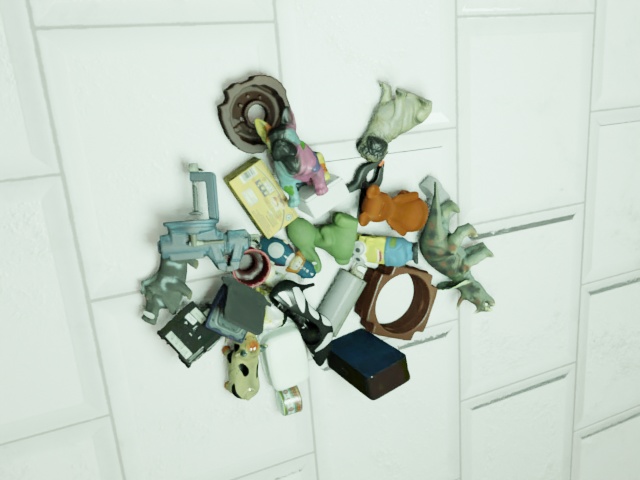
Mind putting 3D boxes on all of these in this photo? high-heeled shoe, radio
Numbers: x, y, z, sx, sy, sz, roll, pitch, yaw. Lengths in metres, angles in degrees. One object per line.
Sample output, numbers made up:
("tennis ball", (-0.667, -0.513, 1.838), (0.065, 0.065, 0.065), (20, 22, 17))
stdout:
("high-heeled shoe", (-0.049, 0.211, 1.303), (0.145, 0.086, 0.248), (-17, 102, -44))
("radio", (0.121, 0.313, 1.391), (0.131, 0.230, 0.073), (-20, 111, -23))

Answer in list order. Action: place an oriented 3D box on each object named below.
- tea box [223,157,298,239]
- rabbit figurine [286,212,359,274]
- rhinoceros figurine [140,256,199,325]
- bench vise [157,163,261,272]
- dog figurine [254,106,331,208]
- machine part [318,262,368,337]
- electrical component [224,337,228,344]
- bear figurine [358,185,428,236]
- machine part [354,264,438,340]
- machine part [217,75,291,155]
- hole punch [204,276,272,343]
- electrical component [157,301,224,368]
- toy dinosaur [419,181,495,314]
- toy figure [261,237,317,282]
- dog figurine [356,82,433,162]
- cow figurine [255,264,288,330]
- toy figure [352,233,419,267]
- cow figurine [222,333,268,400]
("tea box", (-0.139, -0.099, 1.266), (0.098, 0.068, 0.169), (-36, 115, -12))
("rabbit figurine", (-0.003, -0.004, 1.341), (0.170, 0.121, 0.159), (9, 104, -5))
("rhinoceros figurine", (-0.347, 0.102, 1.220), (0.112, 0.073, 0.190), (19, 94, -27))
("bench vise", (-0.243, -0.048, 1.171), (0.224, 0.129, 0.240), (-5, 91, -4))
("dog figurine", (-0.062, -0.197, 1.202), (0.109, 0.192, 0.219), (-17, 123, 13))
("machine part", (0.049, 0.164, 1.407), (0.079, 0.079, 0.243), (29, 90, -27))
("electrical component", (-0.261, 0.210, 1.298), (0.102, 0.045, 0.078), (1, 104, -24))
("bear figurine", (0.174, -0.077, 1.374), (0.196, 0.132, 0.120), (8, 99, -24))
("machine part", (0.207, 0.163, 1.472), (0.201, 0.087, 0.201), (15, 95, -26))
("machine part", (-0.147, -0.285, 1.226), (0.179, 0.056, 0.179), (-7, 107, -23))
("hole punch", (-0.190, 0.163, 1.221), (0.142, 0.116, 0.092), (31, 133, -26))
("electrical component", (-0.288, 0.209, 1.235), (0.134, 0.058, 0.115), (-41, 92, -24))
("toy dinosaur", (0.347, 0.029, 1.464), (0.192, 0.131, 0.404), (-39, 113, 10))
("toy figure", (-0.078, 0.045, 1.292), (0.058, 0.155, 0.064), (-25, 144, -62))
("dog figurine", (0.193, -0.282, 1.365), (0.172, 0.121, 0.190), (11, 112, -23))
("cow figurine", (-0.111, 0.139, 1.335), (0.098, 0.068, 0.167), (2, 105, -30))
("toy figure", (0.163, 0.026, 1.383), (0.180, 0.089, 0.082), (2, 95, 11))
("cow figurine", (-0.183, 0.297, 1.305), (0.085, 0.127, 0.194), (-9, 108, -33))
